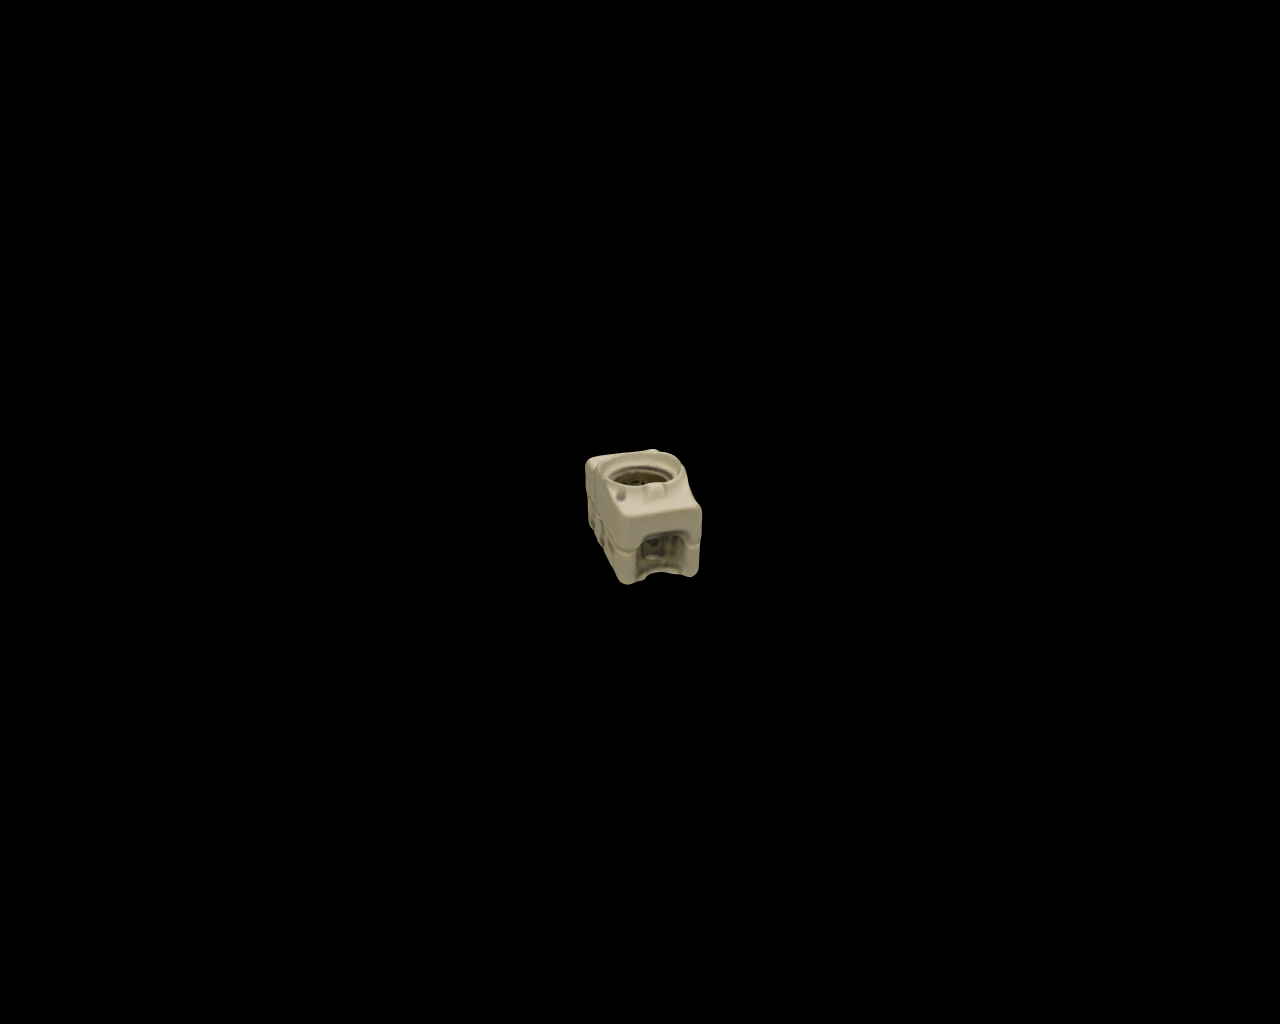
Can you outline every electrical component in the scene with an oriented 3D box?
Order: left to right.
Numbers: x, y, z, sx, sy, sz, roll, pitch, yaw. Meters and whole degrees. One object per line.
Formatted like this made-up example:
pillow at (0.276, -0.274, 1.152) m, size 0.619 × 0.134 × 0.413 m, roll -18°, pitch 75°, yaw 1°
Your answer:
electrical component at (0.001, -0.003, 0.650) m, size 0.050 × 0.055 × 0.090 m, roll -7°, pitch 27°, yaw -14°
